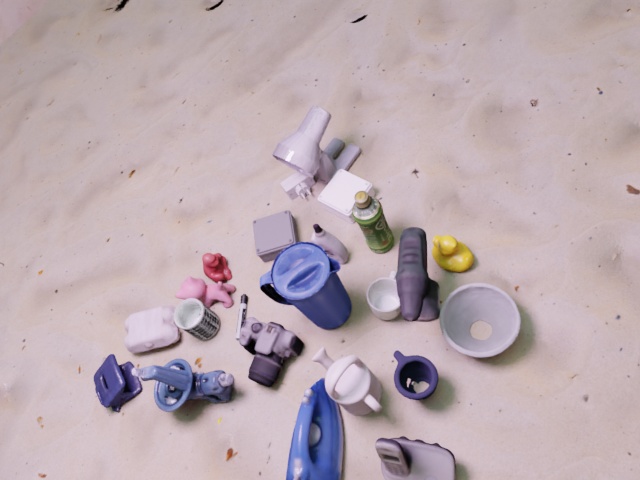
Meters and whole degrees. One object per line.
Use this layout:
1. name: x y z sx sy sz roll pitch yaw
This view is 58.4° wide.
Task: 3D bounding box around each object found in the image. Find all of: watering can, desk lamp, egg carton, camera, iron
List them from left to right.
1. egg carton: -0.432 0.232 1.475 0.150 0.069 0.107 -17 58 10
2. camera: -0.132 0.262 1.338 0.142 0.101 0.137 13 67 25
3. iron: -0.022 0.401 1.200 0.118 0.142 0.258 -5 61 17
4. desk lamp: -0.011 -0.237 1.502 0.117 0.214 0.203 27 74 29
5. watering can: 0.055 0.295 1.200 0.172 0.194 0.101 13 67 25

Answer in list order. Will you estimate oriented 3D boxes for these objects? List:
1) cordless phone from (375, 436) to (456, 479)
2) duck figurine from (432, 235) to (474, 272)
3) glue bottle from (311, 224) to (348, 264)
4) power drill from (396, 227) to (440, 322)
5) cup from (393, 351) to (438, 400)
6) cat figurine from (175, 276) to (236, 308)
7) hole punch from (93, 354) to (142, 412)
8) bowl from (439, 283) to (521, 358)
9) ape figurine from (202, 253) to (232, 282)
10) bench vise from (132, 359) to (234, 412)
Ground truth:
1. cordless phone: 0.180 0.423 1.093 0.147 0.185 0.094 1 63 20
2. duck figurine: 0.305 0.023 1.328 0.104 0.086 0.077 30 75 30
3. glue bottle: 0.013 0.005 1.386 0.078 0.173 0.037 4 64 21
4. power drill: 0.212 0.099 1.246 0.075 0.209 0.229 -6 61 16
5. cup: 0.200 0.291 1.212 0.092 0.095 0.117 -38 57 -4
6. cat figurine: -0.296 0.127 1.457 0.127 0.118 0.067 -8 60 15
7. hole punch: -0.515 0.355 1.423 0.101 0.091 0.108 -36 57 -3
8. bowl: 0.344 0.182 1.235 0.167 0.075 0.167 -8 60 15
9. ape figurine: -0.278 0.065 1.500 0.076 0.092 0.078 5 64 21
10. bench vise: -0.309 0.310 1.301 0.207 0.220 0.121 -25 57 4
